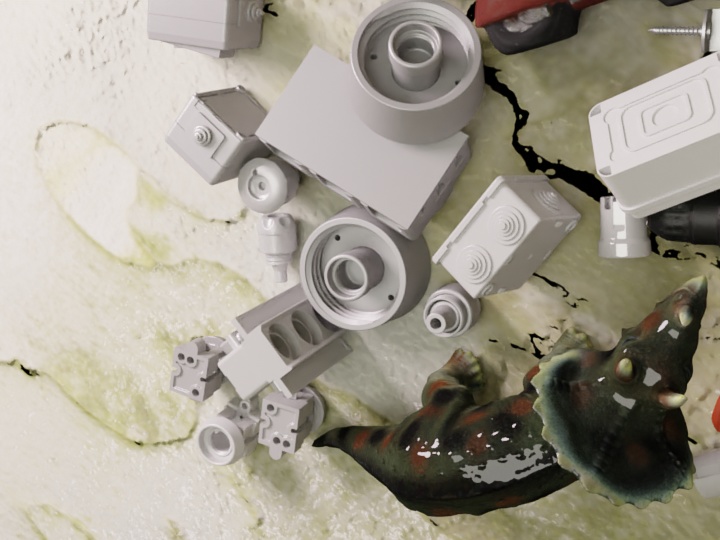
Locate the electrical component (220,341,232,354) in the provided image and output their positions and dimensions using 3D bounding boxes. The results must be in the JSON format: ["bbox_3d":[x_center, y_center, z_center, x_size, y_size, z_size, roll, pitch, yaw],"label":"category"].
[{"bbox_3d":[-0.096,0.080,0.994,0.045,0.045,0.055,-36,88,27],"label":"electrical component"}]

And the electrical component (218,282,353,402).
[{"bbox_3d":[-0.065,0.065,0.933,0.063,0.121,0.078,-39,86,27],"label":"electrical component"}]

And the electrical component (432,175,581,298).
[{"bbox_3d":[0.117,-0.026,0.841,0.048,0.100,0.099,48,118,20],"label":"electrical component"}]

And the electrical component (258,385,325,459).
[{"bbox_3d":[-0.062,0.133,0.986,0.048,0.055,0.066,14,109,20],"label":"electrical component"}]

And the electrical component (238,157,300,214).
[{"bbox_3d":[-0.073,-0.077,0.933,0.048,0.062,0.048,6,106,23],"label":"electrical component"}]

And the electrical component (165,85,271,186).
[{"bbox_3d":[-0.120,-0.113,0.925,0.062,0.096,0.061,44,116,8],"label":"electrical component"}]

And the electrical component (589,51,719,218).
[{"bbox_3d":[0.231,-0.095,0.776,0.113,0.078,0.057,-22,136,27],"label":"electrical component"}]

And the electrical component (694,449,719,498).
[{"bbox_3d":[0.289,0.158,0.845,0.046,0.040,0.040,-23,93,33],"label":"electrical component"}]

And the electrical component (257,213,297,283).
[{"bbox_3d":[-0.073,-0.019,0.964,0.035,0.035,0.061,3,107,24],"label":"electrical component"}]

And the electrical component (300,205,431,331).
[{"bbox_3d":[0.000,0.000,0.921,0.108,0.060,0.108,6,106,23],"label":"electrical component"}]

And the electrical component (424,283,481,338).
[{"bbox_3d":[0.074,0.036,0.896,0.043,0.062,0.043,6,106,23],"label":"electrical component"}]

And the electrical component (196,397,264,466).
[{"bbox_3d":[-0.123,0.156,1.020,0.048,0.055,0.066,27,113,16],"label":"electrical component"}]

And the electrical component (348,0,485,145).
[{"bbox_3d":[0.043,-0.157,0.823,0.108,0.060,0.108,-1,71,3],"label":"electrical component"}]

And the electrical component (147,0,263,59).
[{"bbox_3d":[-0.127,-0.216,0.921,0.096,0.062,0.061,12,108,21],"label":"electrical component"}]

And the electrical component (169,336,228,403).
[{"bbox_3d":[-0.147,0.090,1.013,0.048,0.055,0.066,17,110,20],"label":"electrical component"}]

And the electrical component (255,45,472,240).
[{"bbox_3d":[0.005,-0.102,0.881,0.150,0.062,0.089,33,88,13],"label":"electrical component"}]

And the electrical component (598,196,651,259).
[{"bbox_3d":[0.204,-0.034,0.833,0.040,0.040,0.046,0,97,24],"label":"electrical component"}]
